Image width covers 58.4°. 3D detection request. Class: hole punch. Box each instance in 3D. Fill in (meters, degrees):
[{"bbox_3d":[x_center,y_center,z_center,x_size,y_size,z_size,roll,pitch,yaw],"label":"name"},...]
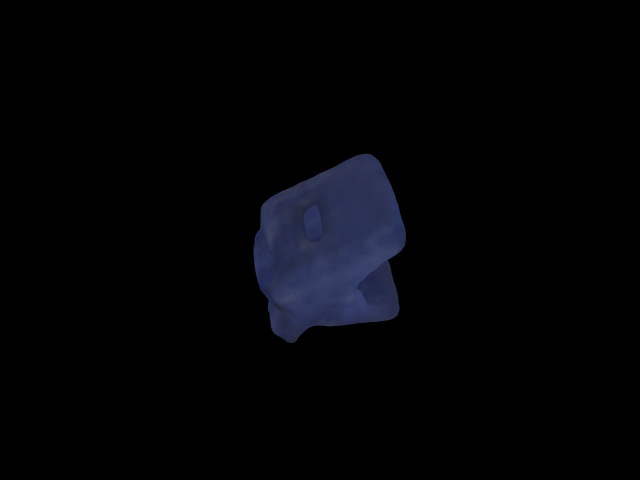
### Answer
[{"bbox_3d":[0.004,0.001,0.400,0.101,0.091,0.108,-6,43,-6],"label":"hole punch"}]
